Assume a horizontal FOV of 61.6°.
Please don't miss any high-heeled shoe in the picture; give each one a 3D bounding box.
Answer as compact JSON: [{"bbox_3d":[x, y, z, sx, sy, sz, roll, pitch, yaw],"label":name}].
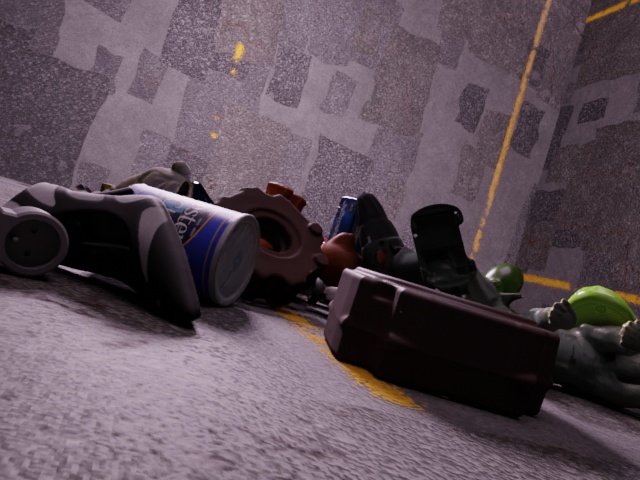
[{"bbox_3d":[-0.208,0.012,0.473,0.145,0.086,0.249,-21,38,-25],"label":"high-heeled shoe"}]

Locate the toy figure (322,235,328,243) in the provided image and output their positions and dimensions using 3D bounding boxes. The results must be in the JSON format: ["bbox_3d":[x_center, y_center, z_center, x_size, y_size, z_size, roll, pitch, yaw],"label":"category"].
[{"bbox_3d":[0.004,0.021,1.099,0.064,0.057,0.154,12,3,-1],"label":"toy figure"}]

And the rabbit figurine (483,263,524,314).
[{"bbox_3d":[0.312,0.119,0.993,0.159,0.170,0.121,19,-3,-36],"label":"rabbit figurine"}]

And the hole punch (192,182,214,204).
[{"bbox_3d":[-0.229,-0.022,0.957,0.092,0.142,0.115,55,-5,50],"label":"hole punch"}]

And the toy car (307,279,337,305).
[{"bbox_3d":[0.044,0.090,0.736,0.089,0.053,0.202,21,-11,-18],"label":"toy car"}]

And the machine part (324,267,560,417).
[{"bbox_3d":[0.112,0.092,0.540,0.201,0.087,0.201,17,0,-4],"label":"machine part"}]

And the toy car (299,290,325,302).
[{"bbox_3d":[-0.017,0.077,0.918,0.202,0.056,0.073,17,-1,-3],"label":"toy car"}]

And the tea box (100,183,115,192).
[{"bbox_3d":[-0.335,-0.038,1.002,0.068,0.098,0.169,15,0,24],"label":"tea box"}]

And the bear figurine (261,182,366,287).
[{"bbox_3d":[-0.003,0.002,0.854,0.196,0.132,0.120,18,-3,18],"label":"bear figurine"}]

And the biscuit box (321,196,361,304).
[{"bbox_3d":[0.048,0.022,0.998,0.063,0.202,0.059,17,1,-34],"label":"biscuit box"}]

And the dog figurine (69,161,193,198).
[{"bbox_3d":[-0.311,-0.068,0.841,0.191,0.172,0.121,24,-12,6],"label":"dog figurine"}]

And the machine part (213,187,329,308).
[{"bbox_3d":[-0.074,0.004,0.725,0.179,0.056,0.179,22,40,-20],"label":"machine part"}]

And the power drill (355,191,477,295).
[{"bbox_3d":[0.115,0.015,0.739,0.086,0.232,0.207,-8,-11,-24],"label":"power drill"}]

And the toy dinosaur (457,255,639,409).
[{"bbox_3d":[0.348,0.158,0.762,0.405,0.131,0.192,25,-7,-1],"label":"toy dinosaur"}]
